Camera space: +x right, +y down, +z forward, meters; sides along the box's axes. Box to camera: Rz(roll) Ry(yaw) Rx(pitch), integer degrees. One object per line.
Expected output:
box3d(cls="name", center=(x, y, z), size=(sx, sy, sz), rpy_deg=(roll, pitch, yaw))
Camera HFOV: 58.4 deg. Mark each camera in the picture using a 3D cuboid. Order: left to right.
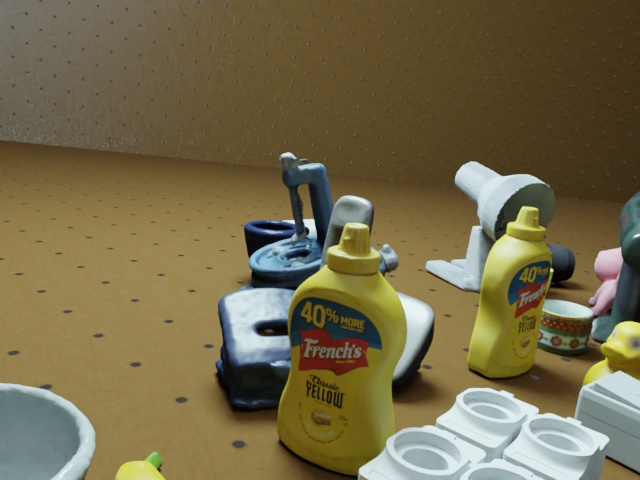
box3d(cls="camera", center=(0.399, 0.034, 1.053), size=(0.137, 0.101, 0.143), rpy_deg=(6, 13, -1))

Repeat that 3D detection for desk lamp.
box3d(cls="desk lamp", center=(0.285, -0.021, 0.984), size=(0.118, 0.213, 0.202), rpy_deg=(0, 14, -26))

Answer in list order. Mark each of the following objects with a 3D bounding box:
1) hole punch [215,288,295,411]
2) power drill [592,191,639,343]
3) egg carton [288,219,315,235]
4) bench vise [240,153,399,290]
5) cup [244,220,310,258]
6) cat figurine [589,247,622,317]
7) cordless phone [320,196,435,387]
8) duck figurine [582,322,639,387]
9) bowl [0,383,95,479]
box3d(cls="hole punch", center=(-0.042, 0.103, 0.560), size=(0.109, 0.091, 0.100), rpy_deg=(1, 14, -23))
box3d(cls="power drill", center=(0.441, 0.039, 0.801), size=(0.075, 0.208, 0.230), rpy_deg=(11, 14, 24))
box3d(cls="egg carton", center=(-0.013, 0.003, 1.073), size=(0.151, 0.069, 0.107), rpy_deg=(-5, 17, -42))
box3d(cls="bench vise", center=(-0.001, 0.000, 0.744), size=(0.208, 0.220, 0.121), rpy_deg=(-4, 16, -39))
box3d(cls="cup", center=(-0.067, 0.021, 0.906), size=(0.118, 0.095, 0.091), rpy_deg=(-6, 17, -43))
box3d(cls="cat figurine", center=(0.480, 0.061, 0.929), size=(0.067, 0.118, 0.128), rpy_deg=(10, 13, 19))
box3d(cls="cordless phone", center=(0.054, 0.051, 0.618), size=(0.147, 0.185, 0.094), rpy_deg=(14, 15, 33))
box3d(cls="duck figurine", center=(0.338, 0.131, 0.623), size=(0.105, 0.086, 0.077), rpy_deg=(-1, 14, -30))
box3d(cls="bowl", center=(-0.214, 0.148, 0.315), size=(0.167, 0.075, 0.167), rpy_deg=(6, 13, -1))
